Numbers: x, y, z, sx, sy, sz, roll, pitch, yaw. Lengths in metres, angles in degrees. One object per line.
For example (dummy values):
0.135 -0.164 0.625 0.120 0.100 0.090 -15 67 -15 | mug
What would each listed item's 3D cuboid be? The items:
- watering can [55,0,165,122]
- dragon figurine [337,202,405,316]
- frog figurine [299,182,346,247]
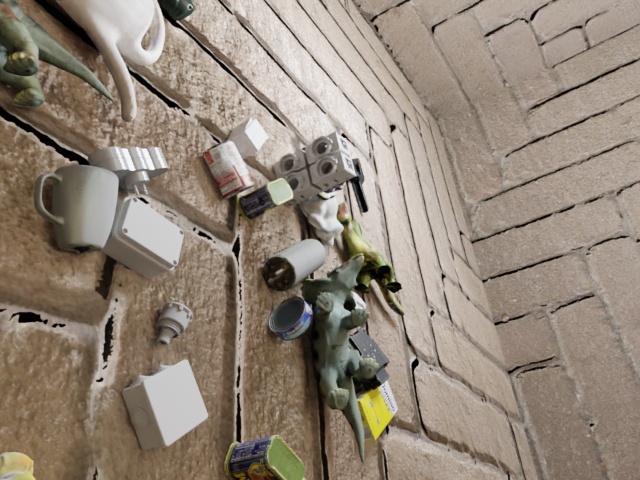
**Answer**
-0.359 -0.373 0.867 0.221 0.103 0.356 38 37 -42 | watering can
0.139 0.039 1.479 0.402 0.121 0.249 53 19 -46 | dragon figurine
0.004 -0.067 1.331 0.140 0.123 0.156 -75 171 -64 | frog figurine
